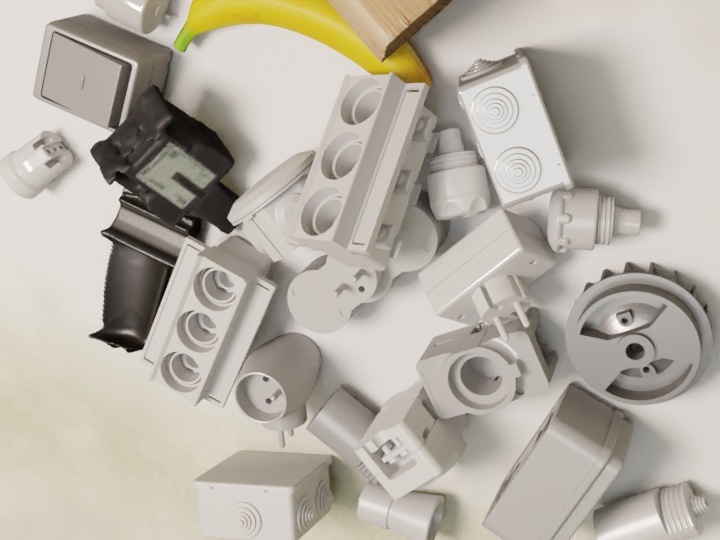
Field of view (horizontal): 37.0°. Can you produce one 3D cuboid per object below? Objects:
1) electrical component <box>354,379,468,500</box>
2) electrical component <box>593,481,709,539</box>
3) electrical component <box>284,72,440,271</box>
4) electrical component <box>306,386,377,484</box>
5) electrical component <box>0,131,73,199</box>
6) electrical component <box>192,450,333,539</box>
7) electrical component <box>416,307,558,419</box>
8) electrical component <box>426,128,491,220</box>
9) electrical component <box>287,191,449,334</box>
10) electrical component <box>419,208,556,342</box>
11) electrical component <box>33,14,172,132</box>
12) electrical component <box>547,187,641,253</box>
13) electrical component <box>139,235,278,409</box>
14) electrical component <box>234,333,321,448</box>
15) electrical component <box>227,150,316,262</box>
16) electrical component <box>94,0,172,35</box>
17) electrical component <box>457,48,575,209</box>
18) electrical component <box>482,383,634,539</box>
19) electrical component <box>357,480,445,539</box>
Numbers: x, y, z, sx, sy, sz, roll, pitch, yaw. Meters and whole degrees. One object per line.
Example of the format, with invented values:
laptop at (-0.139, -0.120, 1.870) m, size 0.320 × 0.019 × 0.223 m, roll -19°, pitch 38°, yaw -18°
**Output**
electrical component at (0.043, 0.127, 0.815) m, size 0.050 × 0.089 × 0.055 m, roll -37°, pitch 95°, yaw 27°
electrical component at (0.221, 0.186, 0.802) m, size 0.081 × 0.043 × 0.043 m, roll -27°, pitch 99°, yaw 26°
electrical component at (0.005, -0.066, 0.737) m, size 0.079 × 0.063 × 0.121 m, roll 8°, pitch 73°, yaw 44°
electrical component at (0.002, 0.135, 0.859) m, size 0.081 × 0.043 × 0.043 m, roll 39°, pitch 117°, yaw 2°
electrical component at (-0.261, -0.086, 0.869) m, size 0.046 × 0.040 × 0.040 m, roll -33°, pitch 97°, yaw 20°
electrical component at (-0.077, 0.184, 0.875) m, size 0.100 × 0.100 × 0.048 m, roll -1°, pitch 97°, yaw 19°
electrical component at (0.093, 0.070, 0.795) m, size 0.089 × 0.055 × 0.050 m, roll -19°, pitch 102°, yaw 24°
electrical component at (0.067, -0.068, 0.760) m, size 0.043 × 0.043 × 0.062 m, roll -11°, pitch 86°, yaw 23°
electrical component at (0.000, 0.000, 0.791) m, size 0.138 × 0.073 × 0.052 m, roll -38°, pitch 95°, yaw 27°
electrical component at (0.096, 0.014, 0.758) m, size 0.083 × 0.047 × 0.075 m, roll -40°, pitch 54°, yaw 27°
electrical component at (-0.202, -0.150, 0.811) m, size 0.096 × 0.061 × 0.061 m, roll 24°, pitch 116°, yaw 9°
electrical component at (0.161, -0.034, 0.739) m, size 0.062 × 0.048 × 0.048 m, roll 5°, pitch 111°, yaw 10°
electrical component at (-0.116, 0.038, 0.852) m, size 0.079 × 0.063 × 0.121 m, roll 29°, pitch 116°, yaw 7°
electrical component at (-0.062, 0.101, 0.849) m, size 0.043 × 0.077 × 0.079 m, roll 1°, pitch 110°, yaw 19°
electrical component at (-0.053, -0.047, 0.789) m, size 0.080 × 0.080 × 0.051 m, roll -33°, pitch 102°, yaw 26°
electrical component at (-0.178, -0.205, 0.793) m, size 0.078 × 0.040 × 0.040 m, roll 27°, pitch 116°, yaw 8°
electrical component at (0.100, -0.094, 0.708) m, size 0.048 × 0.099 × 0.099 m, roll -21°, pitch 102°, yaw 11°
electrical component at (0.147, 0.151, 0.795) m, size 0.057 × 0.078 × 0.113 m, roll 32°, pitch 117°, yaw 9°
electrical component at (0.031, 0.195, 0.874) m, size 0.065 × 0.044 × 0.044 m, roll 15°, pitch 114°, yaw 19°
